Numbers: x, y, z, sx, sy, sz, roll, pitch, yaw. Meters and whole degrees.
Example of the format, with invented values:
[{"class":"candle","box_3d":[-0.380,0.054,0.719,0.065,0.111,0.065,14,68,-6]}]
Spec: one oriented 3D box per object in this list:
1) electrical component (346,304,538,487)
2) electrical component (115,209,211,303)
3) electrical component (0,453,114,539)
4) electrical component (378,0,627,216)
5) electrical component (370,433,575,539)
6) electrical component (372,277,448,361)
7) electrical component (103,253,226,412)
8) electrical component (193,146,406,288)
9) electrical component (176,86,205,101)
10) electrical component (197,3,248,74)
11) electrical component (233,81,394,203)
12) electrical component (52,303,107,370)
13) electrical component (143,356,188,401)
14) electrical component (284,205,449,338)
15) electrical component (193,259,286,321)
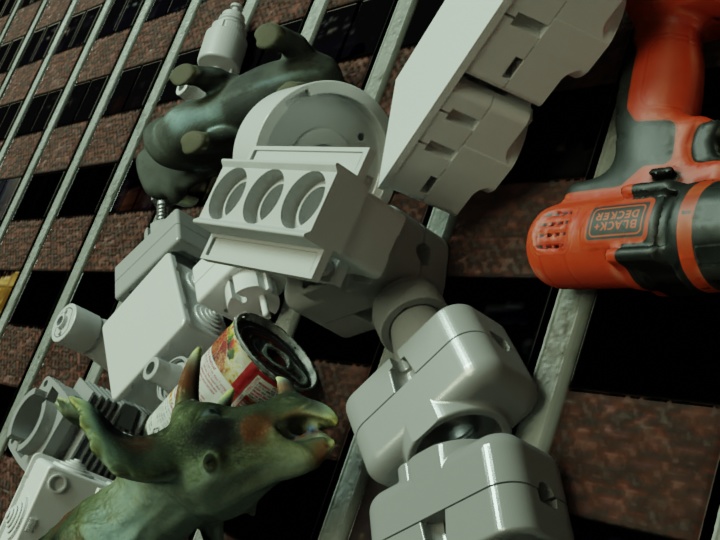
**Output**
[{"class":"electrical component","box_3d":[0.044,0.074,0.572,0.095,0.054,0.059,-45,37,18]},{"class":"electrical component","box_3d":[-0.159,-0.016,0.888,0.083,0.047,0.075,-40,39,24]},{"class":"electrical component","box_3d":[-0.200,0.185,0.747,0.048,0.100,0.099,-4,61,63]},{"class":"electrical component","box_3d":[0.082,-0.130,0.615,0.186,0.060,0.105,125,161,-45]},{"class":"electrical component","box_3d":[0.052,0.122,0.526,0.095,0.054,0.059,-35,42,30]},{"class":"electrical component","box_3d":[0.034,0.036,0.619,0.045,0.045,0.055,-47,37,16]},{"class":"electrical component","box_3d":[-0.149,0.051,0.825,0.099,0.048,0.099,-46,37,17]},{"class":"electrical component","box_3d":[-0.035,-0.030,0.630,0.121,0.063,0.078,9,72,53]},{"class":"electrical component","box_3d":[-0.130,-0.143,0.933,0.048,0.062,0.048,-30,44,34]},{"class":"electrical component","box_3d":[-0.123,-0.213,0.995,0.040,0.040,0.078,-14,54,44]},{"class":"electrical component","box_3d":[-0.035,-0.075,0.734,0.060,0.108,0.108,17,79,60]},{"class":"electrical component","box_3d":[-0.222,0.055,0.896,0.044,0.065,0.044,-30,44,34]},{"class":"electrical component","box_3d":[-0.124,0.081,0.761,0.048,0.062,0.048,-30,44,34]},{"class":"electrical component","box_3d":[0.000,0.000,0.674,0.095,0.059,0.053,-21,50,41]},{"class":"electrical component","box_3d":[-0.079,0.013,0.770,0.066,0.047,0.076,-43,38,21]}]
